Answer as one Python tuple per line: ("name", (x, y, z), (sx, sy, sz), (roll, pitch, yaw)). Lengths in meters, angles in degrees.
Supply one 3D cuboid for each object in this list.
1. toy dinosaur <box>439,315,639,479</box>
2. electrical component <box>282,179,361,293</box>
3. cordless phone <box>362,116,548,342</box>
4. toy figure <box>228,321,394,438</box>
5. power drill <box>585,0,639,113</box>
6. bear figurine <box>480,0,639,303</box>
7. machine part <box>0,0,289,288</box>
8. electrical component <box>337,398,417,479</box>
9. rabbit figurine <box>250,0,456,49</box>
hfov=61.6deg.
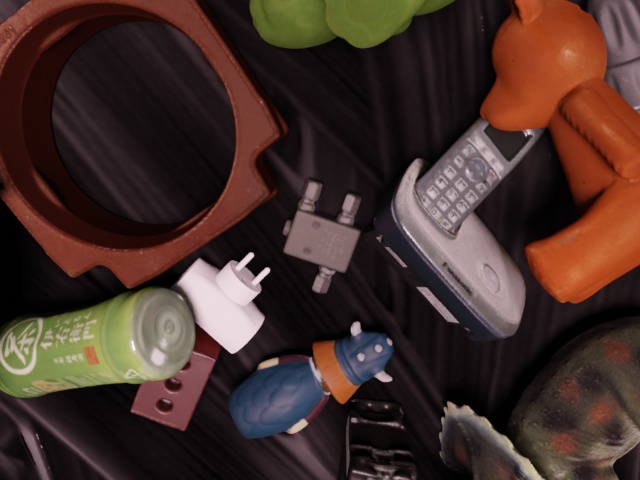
("toy dinosaur", (0.249, 0.143, 0.456), (0.192, 0.131, 0.405), (42, 95, -10))
("electrical component", (-0.001, -0.001, 0.463), (0.063, 0.021, 0.094), (18, 105, -4))
("cordless phone", (0.140, -0.027, 0.434), (0.184, 0.089, 0.146), (-45, 100, -8))
("toy figure", (-0.006, 0.122, 0.478), (0.154, 0.058, 0.064), (-27, 109, 2))
("power drill", (0.319, -0.101, 0.405), (0.207, 0.086, 0.231), (-16, 105, 1))
("bear figurine", (0.162, -0.070, 0.367), (0.132, 0.120, 0.196), (-40, 69, 20))
("machine part", (-0.142, -0.083, 0.410), (0.201, 0.087, 0.201), (-33, 102, 10))
("electrical component", (0.045, 0.226, 0.475), (0.058, 0.115, 0.134), (7, 105, 3))
("rabbit figurine", (0.021, -0.191, 0.358), (0.159, 0.170, 0.121), (-37, 108, -33))
